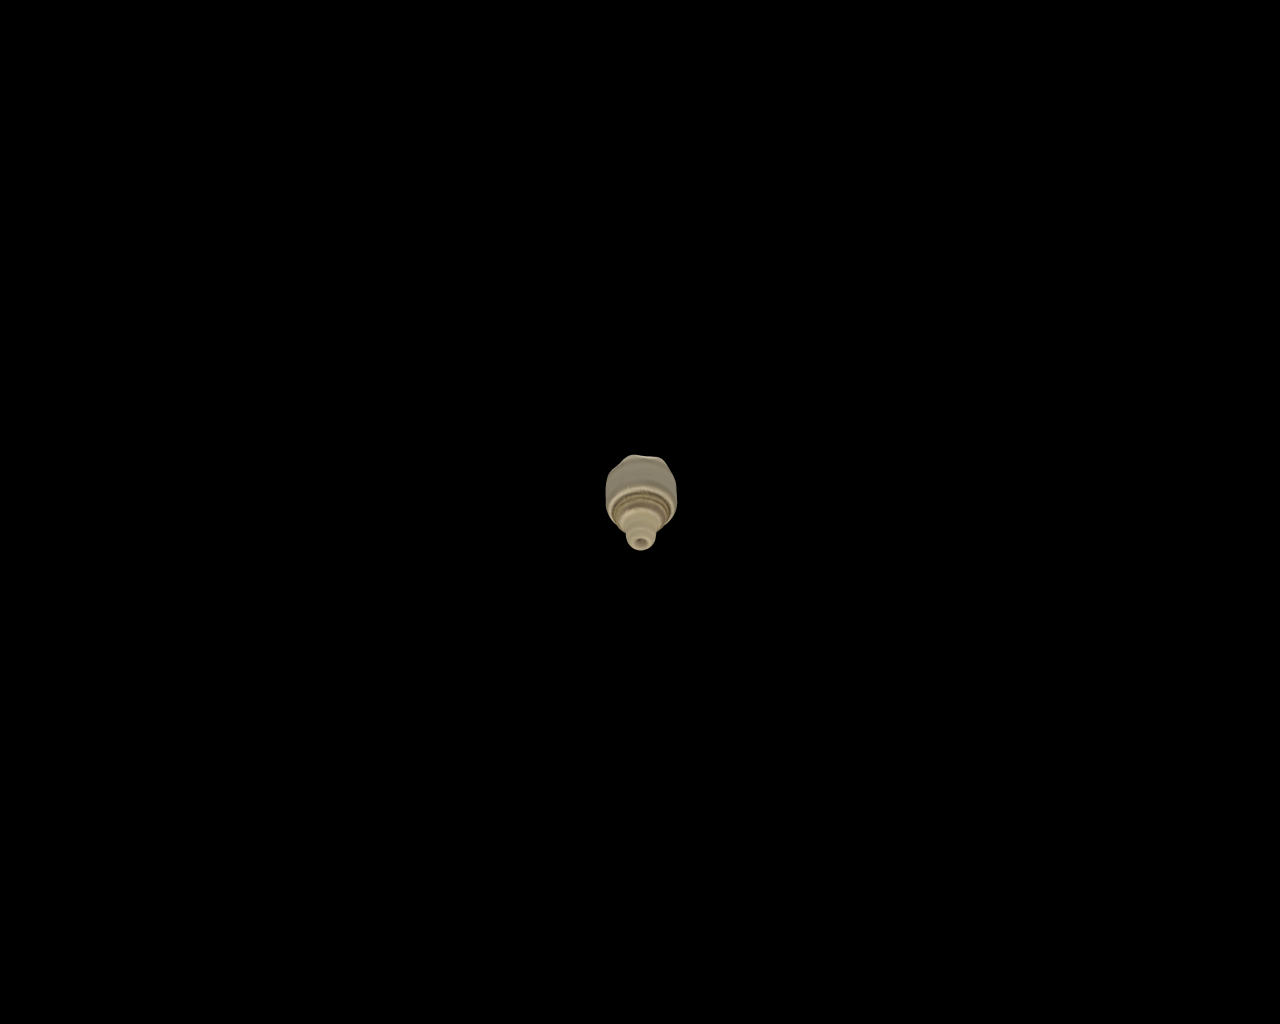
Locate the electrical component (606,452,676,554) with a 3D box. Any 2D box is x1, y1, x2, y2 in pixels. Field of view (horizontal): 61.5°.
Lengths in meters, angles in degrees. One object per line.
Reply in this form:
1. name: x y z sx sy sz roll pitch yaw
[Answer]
1. electrical component: 0.001 -0.003 0.650 0.043 0.043 0.062 0 45 0
